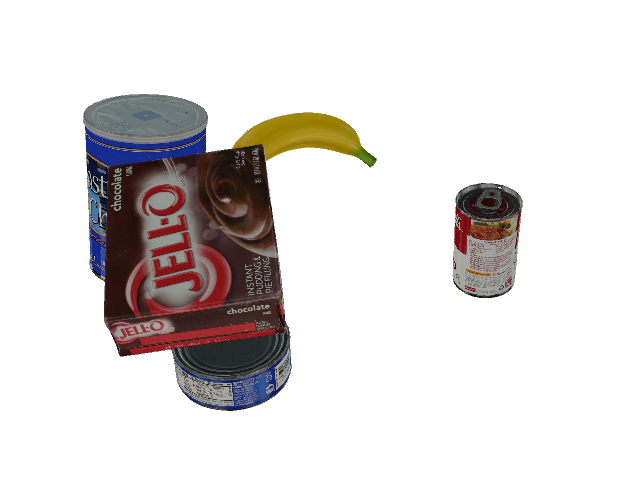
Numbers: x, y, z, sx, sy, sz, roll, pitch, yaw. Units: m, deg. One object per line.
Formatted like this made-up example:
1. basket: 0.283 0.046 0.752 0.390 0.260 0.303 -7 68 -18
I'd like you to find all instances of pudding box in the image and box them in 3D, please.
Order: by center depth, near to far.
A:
1. pudding box: -0.069 0.003 0.575 0.090 0.113 0.039 -8 -42 -1

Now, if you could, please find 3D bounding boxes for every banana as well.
1. banana: -0.026 -0.104 1.121 0.197 0.037 0.070 -9 50 -38

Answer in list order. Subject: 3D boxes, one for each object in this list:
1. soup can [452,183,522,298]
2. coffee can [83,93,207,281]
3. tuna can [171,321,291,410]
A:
1. soup can: 0.173 0.001 1.113 0.068 0.102 0.068 -2 36 1
2. coffee can: -0.149 -0.043 0.917 0.103 0.140 0.103 3 26 -2
3. tuna can: -0.064 0.083 0.773 0.086 0.034 0.086 -2 34 1
